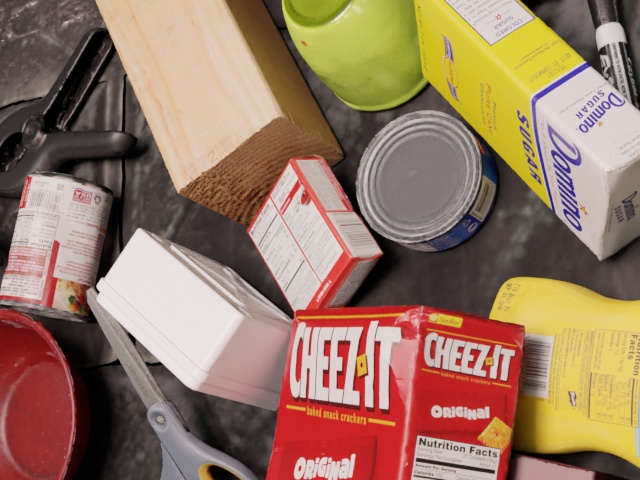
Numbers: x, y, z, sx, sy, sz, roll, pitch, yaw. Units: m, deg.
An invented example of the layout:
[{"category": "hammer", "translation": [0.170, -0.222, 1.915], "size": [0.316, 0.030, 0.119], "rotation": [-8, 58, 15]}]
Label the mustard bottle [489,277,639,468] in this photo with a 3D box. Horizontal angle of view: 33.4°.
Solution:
[{"category": "mustard bottle", "translation": [0.176, 0.073, 0.544], "size": [0.192, 0.058, 0.096], "rotation": [4, 84, 43]}]

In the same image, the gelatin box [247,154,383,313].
[{"category": "gelatin box", "translation": [-0.005, 0.001, 0.695], "size": [0.089, 0.030, 0.073], "rotation": [59, 135, 29]}]

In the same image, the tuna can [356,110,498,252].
[{"category": "tuna can", "translation": [0.068, -0.036, 0.674], "size": [0.086, 0.033, 0.086], "rotation": [-9, 72, 29]}]

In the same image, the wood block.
[{"category": "wood block", "translation": [-0.077, -0.125, 0.752], "size": [0.090, 0.090, 0.206], "rotation": [-35, 61, 17]}]

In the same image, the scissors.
[{"category": "scissors", "translation": [-0.108, 0.133, 0.700], "size": [0.202, 0.016, 0.096], "rotation": [46, 116, 8]}]

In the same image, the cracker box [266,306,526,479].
[{"category": "cracker box", "translation": [0.025, 0.145, 0.585], "size": [0.164, 0.072, 0.213], "rotation": [-10, 69, 65]}]

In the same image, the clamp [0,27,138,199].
[{"category": "clamp", "translation": [-0.217, -0.094, 0.861], "size": [0.172, 0.039, 0.120], "rotation": [-22, 57, 26]}]

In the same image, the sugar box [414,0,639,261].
[{"category": "sugar box", "translation": [0.121, -0.078, 0.615], "size": [0.048, 0.093, 0.176], "rotation": [-31, 58, -7]}]

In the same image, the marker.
[{"category": "marker", "translation": [0.177, -0.097, 0.634], "size": [0.020, 0.020, 0.121], "rotation": [-16, 69, 27]}]

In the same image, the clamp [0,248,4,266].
[{"category": "clamp", "translation": [-0.301, -0.002, 0.863], "size": [0.165, 0.036, 0.210], "rotation": [-50, 47, 37]}]

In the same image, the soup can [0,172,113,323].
[{"category": "soup can", "translation": [-0.198, 0.006, 0.803], "size": [0.069, 0.068, 0.102], "rotation": [4, 78, 32]}]

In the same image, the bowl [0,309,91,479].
[{"category": "bowl", "translation": [-0.221, 0.134, 0.785], "size": [0.162, 0.055, 0.162], "rotation": [-6, 79, 31]}]

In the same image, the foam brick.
[{"category": "foam brick", "translation": [0.127, 0.144, 0.563], "size": [0.053, 0.078, 0.051], "rotation": [6, 78, 32]}]
